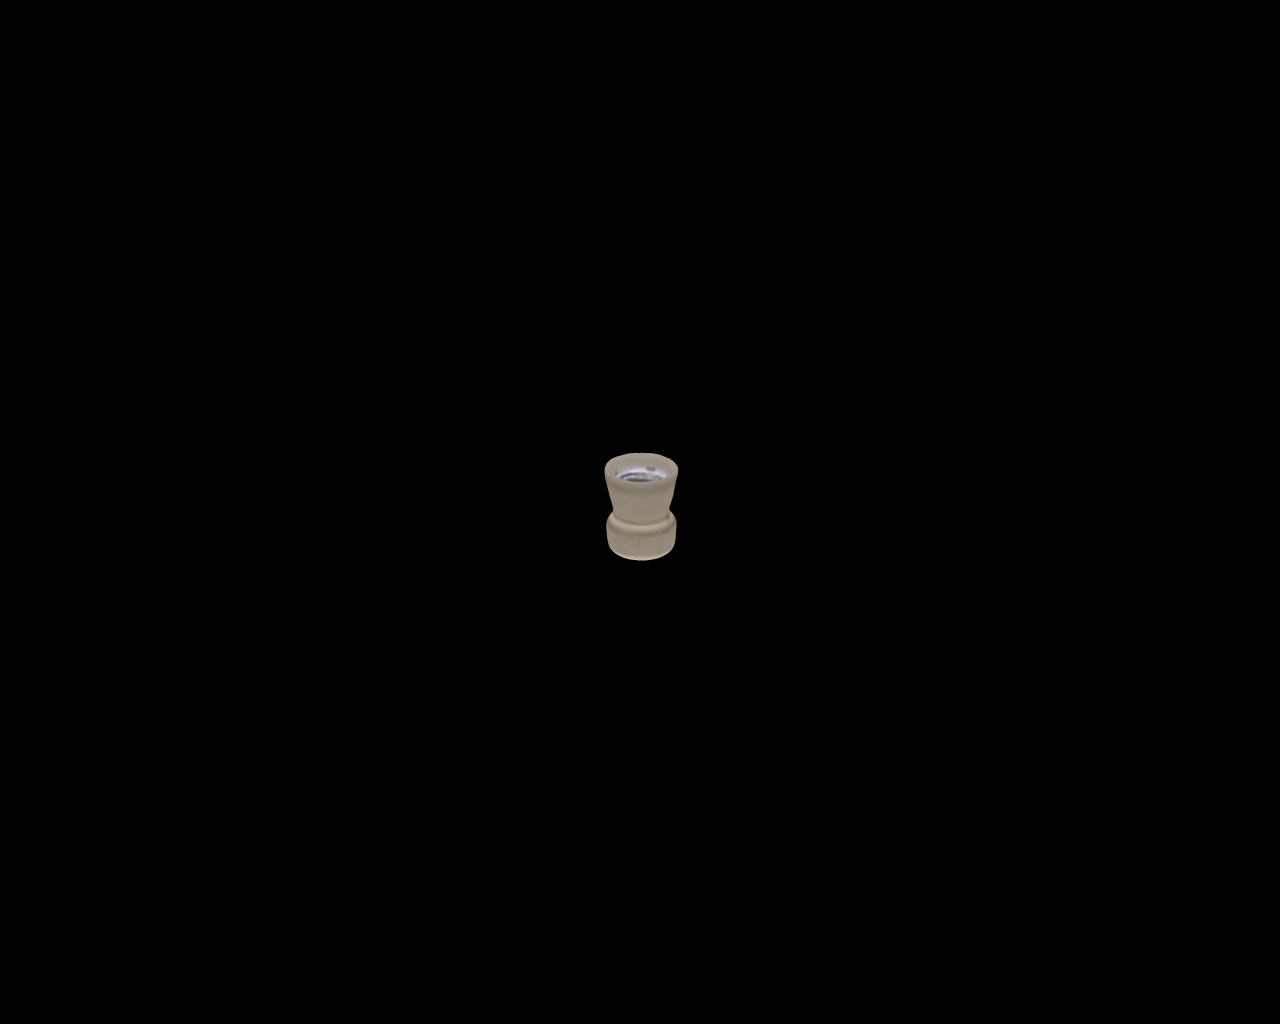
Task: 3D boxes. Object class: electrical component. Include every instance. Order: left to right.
[{"bbox_3d":[0.001,-0.003,0.650,0.045,0.055,0.045,0,26,0],"label":"electrical component"}]
